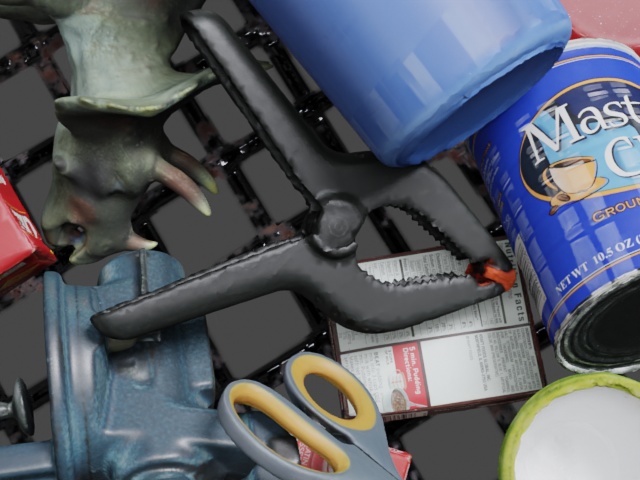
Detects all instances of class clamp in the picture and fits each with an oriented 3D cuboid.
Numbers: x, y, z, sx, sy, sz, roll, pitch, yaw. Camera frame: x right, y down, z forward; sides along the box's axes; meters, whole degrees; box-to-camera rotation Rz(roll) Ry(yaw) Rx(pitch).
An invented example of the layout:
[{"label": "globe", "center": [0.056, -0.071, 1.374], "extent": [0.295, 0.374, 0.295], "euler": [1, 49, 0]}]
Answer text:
[{"label": "clamp", "center": [-0.004, 0.001, 0.537], "extent": [0.209, 0.036, 0.164], "euler": [24, 88, -14]}]

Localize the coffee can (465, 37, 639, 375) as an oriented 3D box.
[{"label": "coffee can", "center": [0.143, -0.017, 0.542], "extent": [0.103, 0.103, 0.140], "euler": [-18, 56, 2]}]

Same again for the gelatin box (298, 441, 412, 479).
[{"label": "gelatin box", "center": [0.004, 0.150, 0.584], "extent": [0.073, 0.030, 0.089], "euler": [16, 82, 8]}]

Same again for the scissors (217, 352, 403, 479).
[{"label": "scissors", "center": [0.044, 0.119, 0.516], "extent": [0.202, 0.096, 0.016], "euler": [31, 122, 1]}]

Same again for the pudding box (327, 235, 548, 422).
[{"label": "pudding box", "center": [0.062, 0.051, 0.593], "extent": [0.113, 0.039, 0.090], "euler": [-9, 76, 1]}]

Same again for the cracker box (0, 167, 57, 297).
[{"label": "cracker box", "center": [-0.263, -0.037, 0.549], "extent": [0.164, 0.072, 0.214], "euler": [-32, 86, -4]}]

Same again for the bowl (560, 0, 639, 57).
[{"label": "bowl", "center": [0.170, -0.143, 0.610], "extent": [0.162, 0.055, 0.162], "euler": [-1, 79, 5]}]

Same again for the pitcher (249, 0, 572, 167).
[{"label": "pitcher", "center": [0.015, -0.163, 0.514], "extent": [0.149, 0.145, 0.243], "euler": [-36, 81, 8]}]
